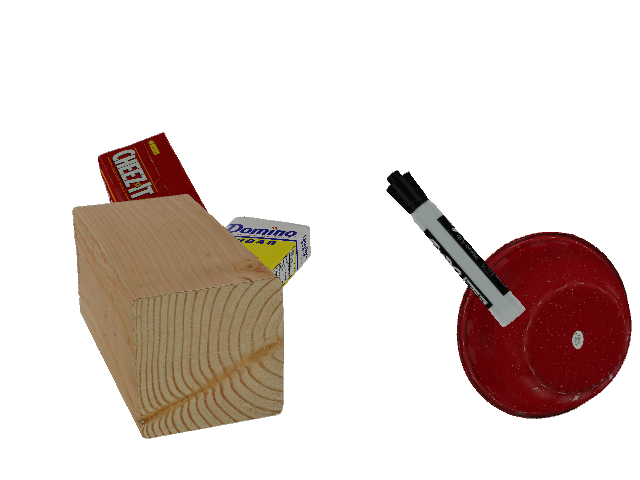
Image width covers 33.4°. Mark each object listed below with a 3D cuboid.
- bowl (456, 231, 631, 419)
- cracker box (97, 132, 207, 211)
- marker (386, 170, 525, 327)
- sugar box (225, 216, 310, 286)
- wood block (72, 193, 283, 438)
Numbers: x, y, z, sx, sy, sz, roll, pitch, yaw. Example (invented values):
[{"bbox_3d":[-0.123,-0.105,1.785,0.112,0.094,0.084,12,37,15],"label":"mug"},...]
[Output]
[{"bbox_3d":[0.197,0.076,0.879,0.162,0.162,0.055,0,7,-16],"label":"bowl"},{"bbox_3d":[-0.127,0.040,0.946,0.072,0.214,0.164,-21,51,-15],"label":"cracker box"},{"bbox_3d":[0.084,0.003,0.681,0.020,0.121,0.020,-39,-7,-6],"label":"marker"},{"bbox_3d":[-0.083,0.029,1.138,0.093,0.048,0.176,8,29,18],"label":"sugar box"},{"bbox_3d":[-0.100,0.040,0.708,0.090,0.090,0.206,-7,19,-21],"label":"wood block"}]
